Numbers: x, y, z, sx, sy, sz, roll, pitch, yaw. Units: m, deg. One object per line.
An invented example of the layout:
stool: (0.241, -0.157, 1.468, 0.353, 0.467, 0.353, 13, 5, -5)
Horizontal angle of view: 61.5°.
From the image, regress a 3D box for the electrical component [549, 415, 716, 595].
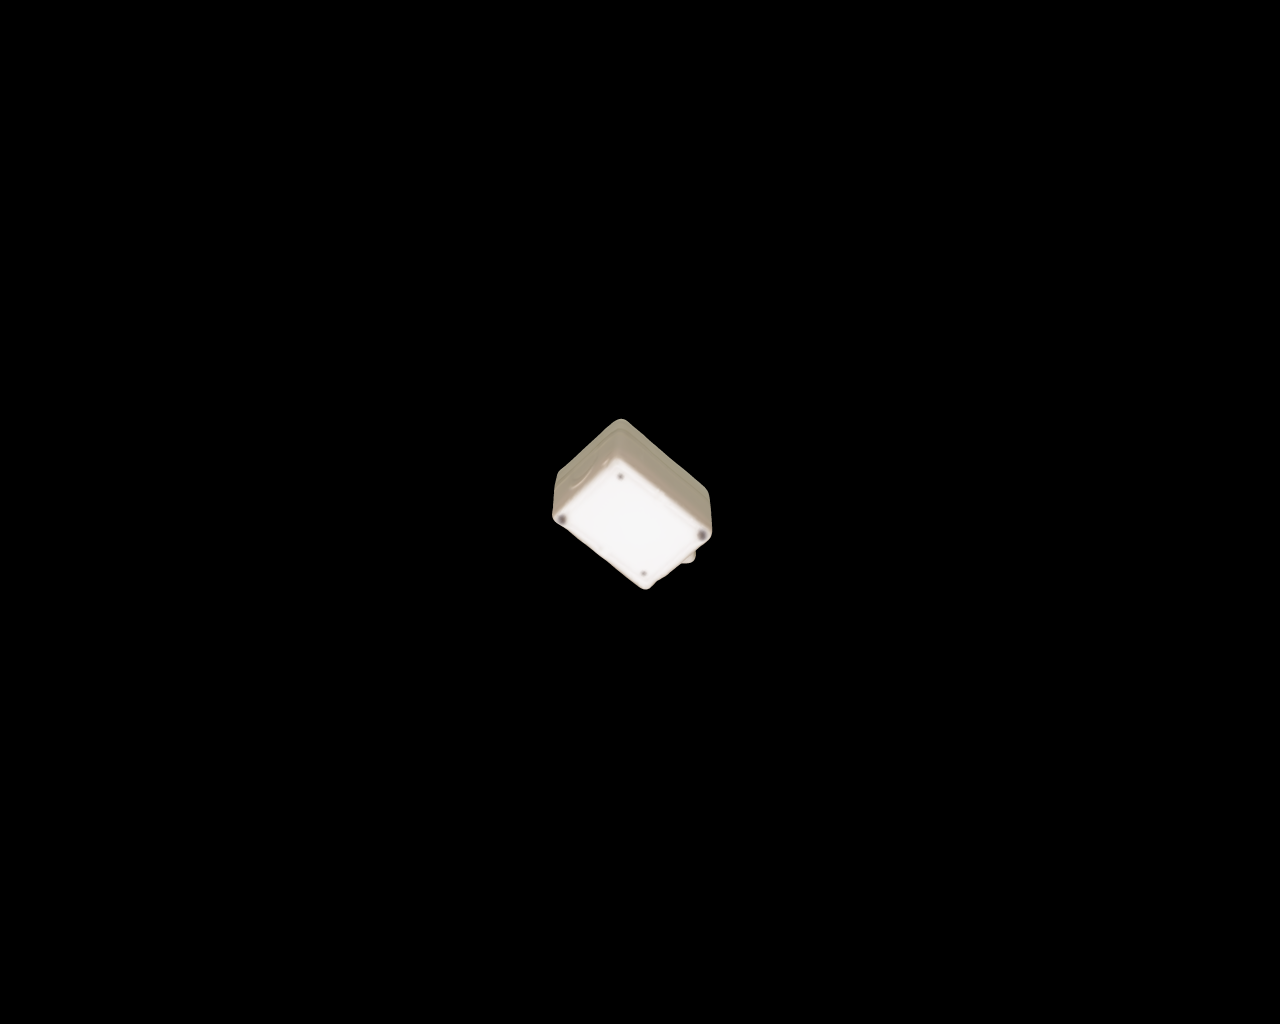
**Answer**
electrical component: (0.001, -0.003, 0.650, 0.096, 0.061, 0.061, 39, 24, -22)
